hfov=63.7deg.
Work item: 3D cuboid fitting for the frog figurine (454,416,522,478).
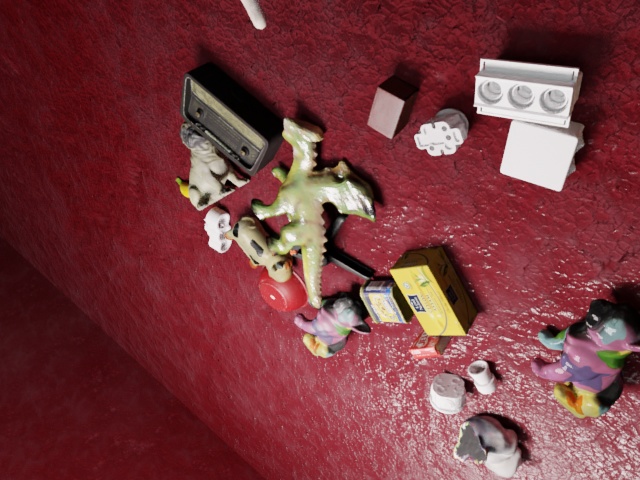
[{"bbox_3d":[0.399,0.467,1.169,0.159,0.126,0.134,16,138,-21],"label":"frog figurine"}]

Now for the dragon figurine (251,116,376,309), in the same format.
[{"bbox_3d":[0.003,-0.052,1.040,0.241,0.124,0.406,-13,107,39],"label":"dragon figurine"}]

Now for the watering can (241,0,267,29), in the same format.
[{"bbox_3d":[-0.186,-0.513,0.808,0.225,0.106,0.340,18,130,34],"label":"watering can"}]
